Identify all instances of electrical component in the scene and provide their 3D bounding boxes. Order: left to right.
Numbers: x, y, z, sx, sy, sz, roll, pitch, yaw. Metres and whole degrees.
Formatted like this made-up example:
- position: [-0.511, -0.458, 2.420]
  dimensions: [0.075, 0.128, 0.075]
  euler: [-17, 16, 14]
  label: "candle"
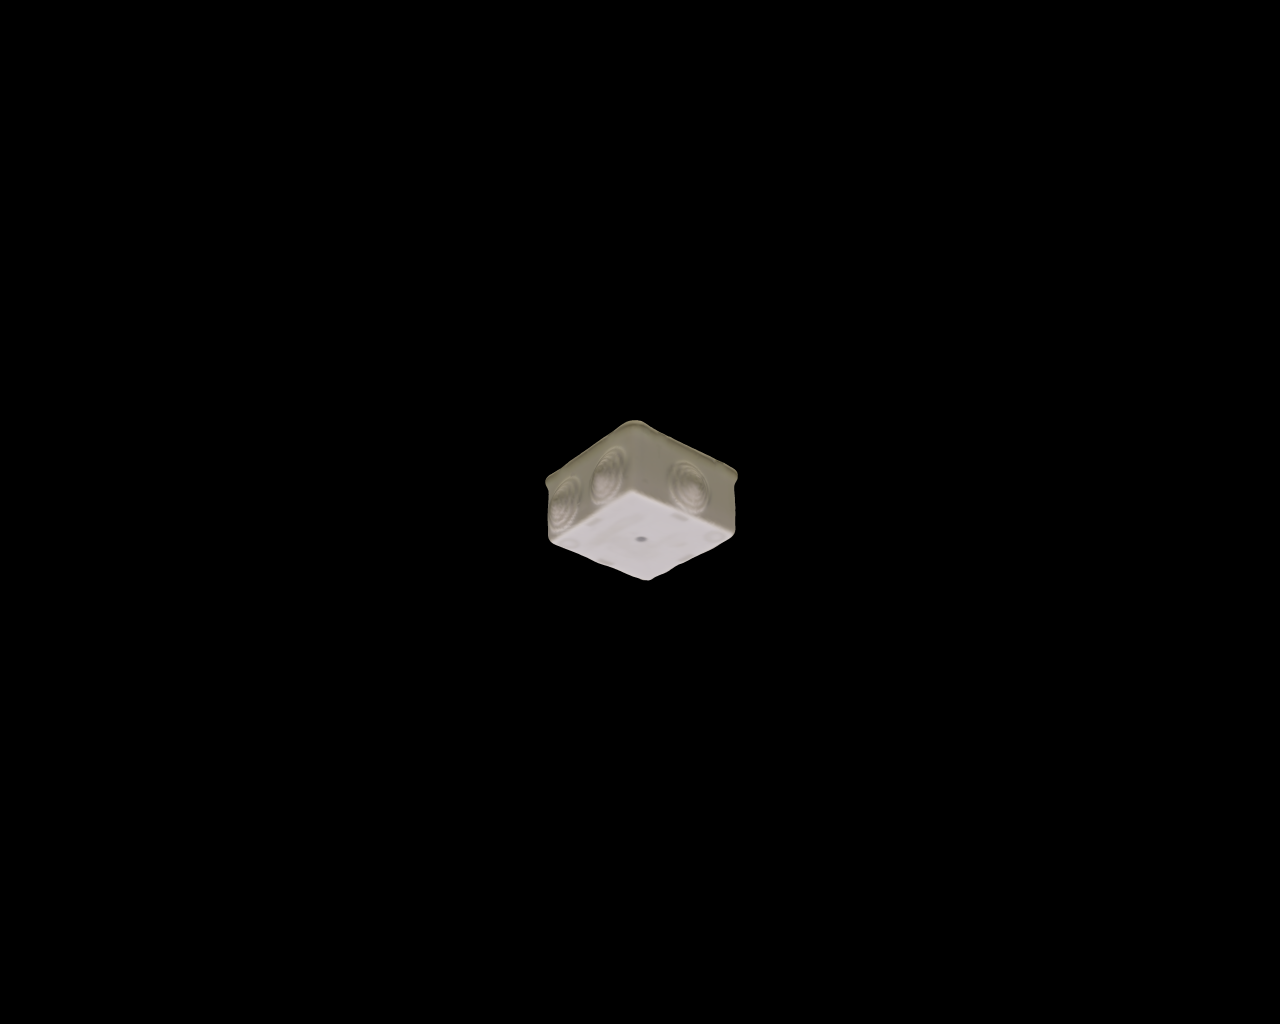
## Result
- position: [0.001, -0.003, 0.650]
  dimensions: [0.100, 0.048, 0.099]
  euler: [24, -38, -34]
  label: "electrical component"
